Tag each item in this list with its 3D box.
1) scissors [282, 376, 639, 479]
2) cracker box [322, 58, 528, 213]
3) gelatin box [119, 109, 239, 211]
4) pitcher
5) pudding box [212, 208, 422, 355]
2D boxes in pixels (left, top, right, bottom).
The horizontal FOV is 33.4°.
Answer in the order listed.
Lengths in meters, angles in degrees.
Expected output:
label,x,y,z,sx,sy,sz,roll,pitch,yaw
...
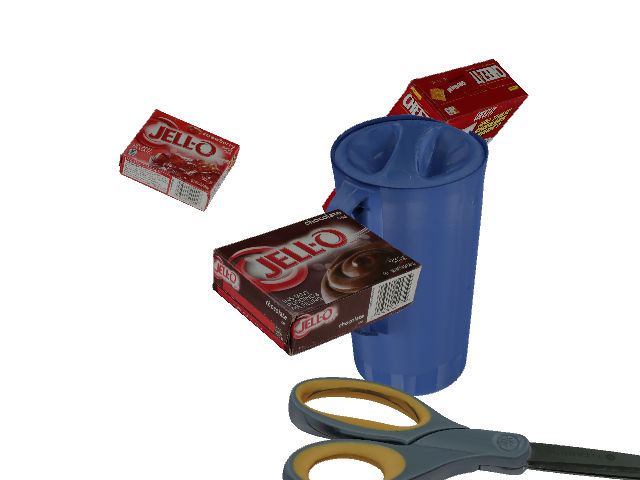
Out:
label,x,y,z,sx,sy,sz,roll,pitch,yaw
scissors,0.071,0.105,0.477,0.202,0.016,0.096,13,31,22
cracker box,0.116,-0.102,1.225,0.163,0.072,0.214,-23,-23,-45
gelatin box,-0.129,-0.075,0.981,0.089,0.030,0.073,24,46,3
pitcher,0.073,0.023,0.956,0.149,0.243,0.145,-5,33,-3
pudding box,-0.003,0.025,0.720,0.113,0.039,0.090,-17,39,-36
